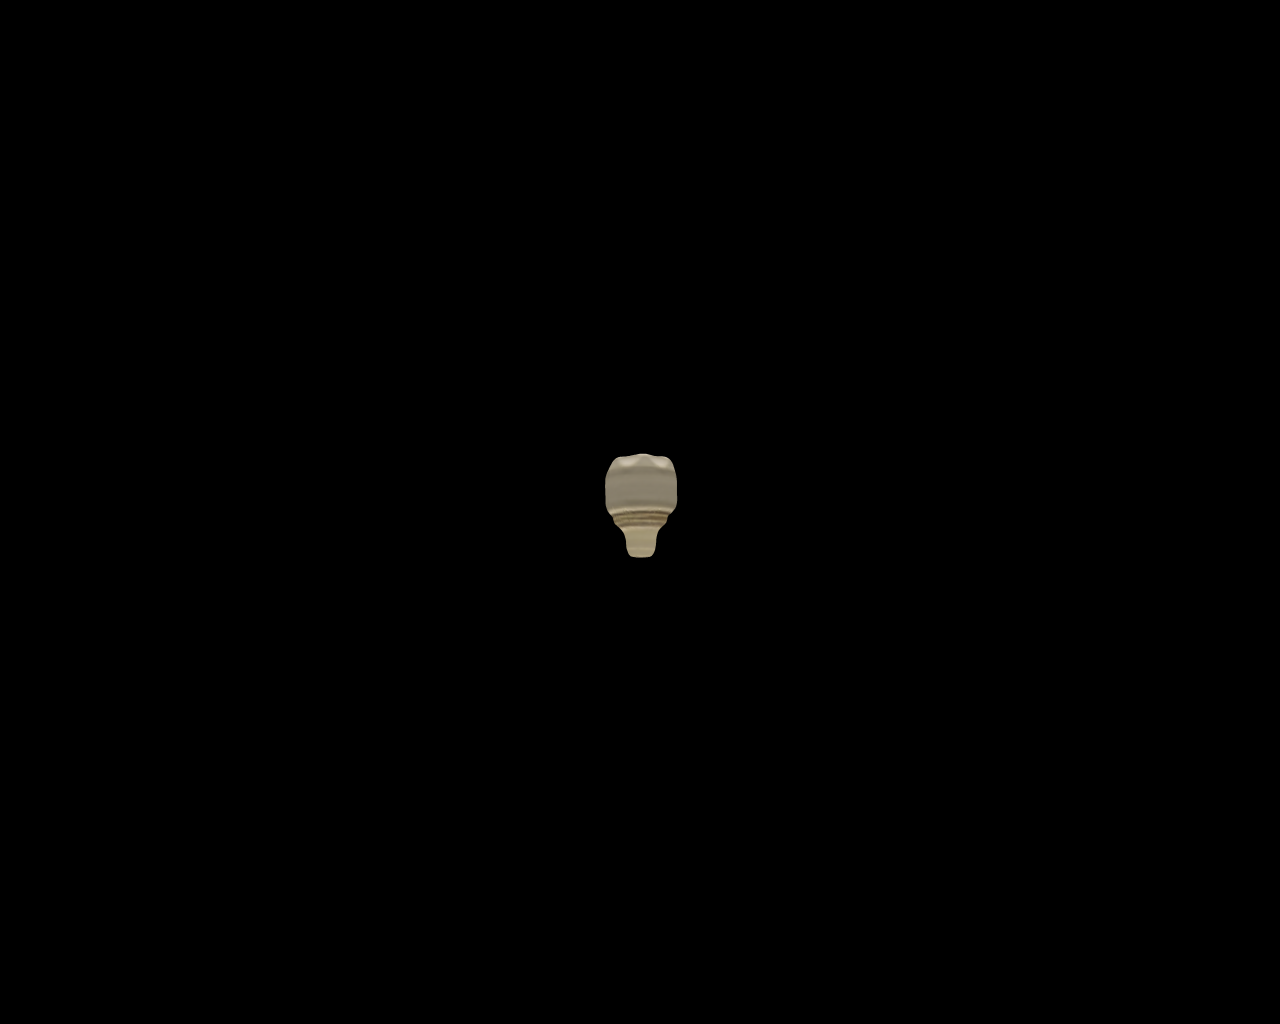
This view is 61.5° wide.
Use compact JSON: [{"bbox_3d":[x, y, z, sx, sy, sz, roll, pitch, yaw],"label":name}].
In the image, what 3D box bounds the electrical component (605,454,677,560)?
[{"bbox_3d":[0.001,-0.003,0.650,0.043,0.062,0.043,0,-7,0],"label":"electrical component"}]
